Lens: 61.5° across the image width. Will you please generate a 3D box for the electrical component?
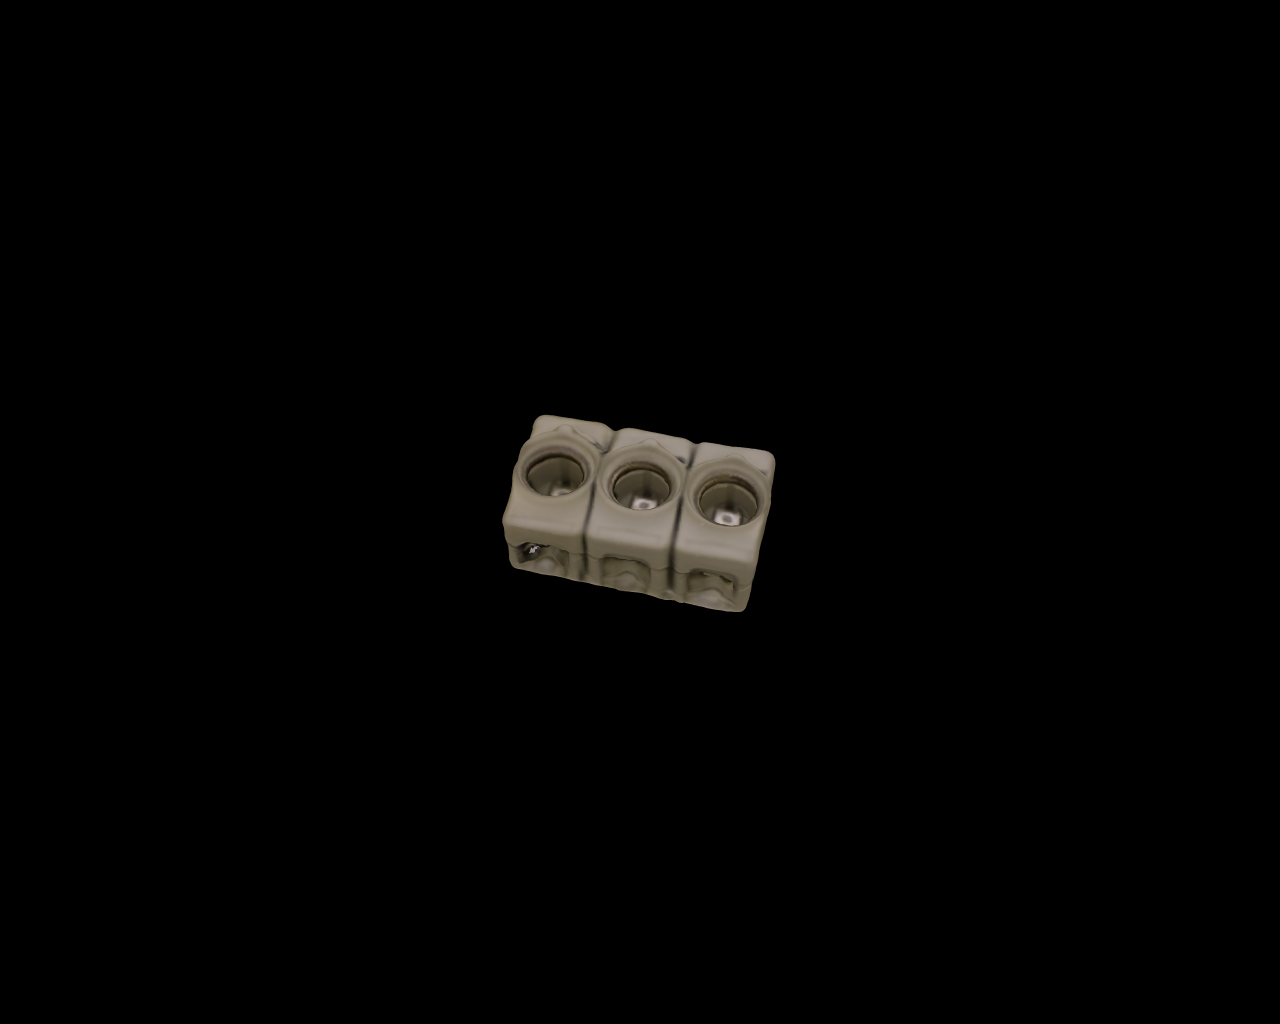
[{"bbox_3d":[0.001,-0.003,0.650,0.150,0.090,0.061,10,-36,8],"label":"electrical component"}]
